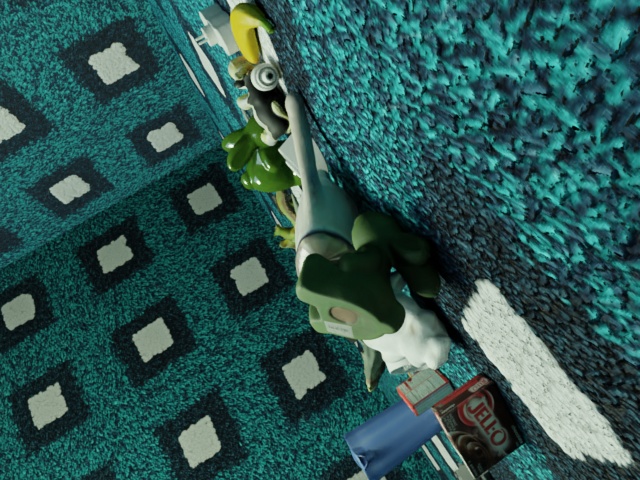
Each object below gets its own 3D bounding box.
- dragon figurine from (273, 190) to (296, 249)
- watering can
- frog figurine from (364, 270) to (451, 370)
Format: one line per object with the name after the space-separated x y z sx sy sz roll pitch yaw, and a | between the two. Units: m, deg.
-0.011 0.007 1.412 0.244 0.123 0.404 39 170 15 | dragon figurine
0.002 -0.041 0.814 0.230 0.104 0.340 -89 -19 -51 | watering can
0.125 0.141 0.787 0.163 0.123 0.134 -115 27 -48 | frog figurine
